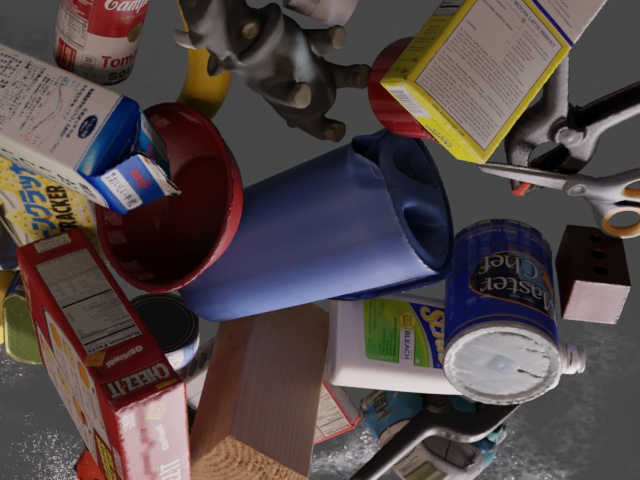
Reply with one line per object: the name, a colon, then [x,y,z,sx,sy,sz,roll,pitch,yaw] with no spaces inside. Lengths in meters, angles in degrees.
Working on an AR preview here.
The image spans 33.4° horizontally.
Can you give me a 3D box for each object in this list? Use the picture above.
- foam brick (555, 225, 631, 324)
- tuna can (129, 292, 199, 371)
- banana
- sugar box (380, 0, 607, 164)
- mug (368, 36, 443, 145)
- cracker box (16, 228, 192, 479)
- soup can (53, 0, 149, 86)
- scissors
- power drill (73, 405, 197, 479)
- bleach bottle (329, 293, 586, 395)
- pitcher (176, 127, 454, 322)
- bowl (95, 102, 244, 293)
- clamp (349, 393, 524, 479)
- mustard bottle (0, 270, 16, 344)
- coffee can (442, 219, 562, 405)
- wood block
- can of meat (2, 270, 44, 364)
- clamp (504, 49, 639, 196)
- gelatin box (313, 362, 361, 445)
foam brick: [0.248,0.031,0.974,0.053,0.078,0.051,6,131,1]
tuna can: [-0.166,0.095,1.088,0.086,0.086,0.034,6,134,3]
banana: [-0.105,-0.159,0.885,0.069,0.037,0.198,10,132,-3]
sugar box: [0.133,-0.153,0.782,0.093,0.048,0.176,41,80,-25]
mug: [0.100,-0.122,0.846,0.117,0.082,0.093,-8,100,-24]
cracker box: [-0.190,0.116,0.949,0.072,0.214,0.164,-22,139,-24]
soup can: [-0.173,-0.183,0.853,0.068,0.068,0.102,18,132,-7]
scissors: [0.224,-0.035,0.931,0.201,0.016,0.096,-1,141,-9]
power drill: [-0.209,0.225,1.205,0.184,0.057,0.188,24,133,14]
bleach bottle: [0.136,0.101,1.053,0.250,0.102,0.068,4,156,-6]
pitcher: [-0.006,0.001,0.958,0.243,0.144,0.149,-18,93,27]
bowl: [-0.119,-0.034,0.914,0.162,0.162,0.055,-32,157,31]
clamp: [0.113,0.172,1.089,0.210,0.164,0.036,2,159,-5]
mustard bottle: [-0.412,0.045,1.099,0.191,0.058,0.096,17,137,-6]
coffee can: [0.164,0.064,0.973,0.103,0.140,0.103,4,132,5]
wood block: [-0.058,0.148,1.037,0.090,0.206,0.090,31,128,-19]
can of meat: [-0.283,0.063,1.078,0.057,0.084,0.102,11,132,-1]
clamp: [0.217,-0.099,0.890,0.120,0.039,0.172,16,139,-6]
gelatin box: [-0.010,0.174,1.154,0.073,0.030,0.089,-29,100,30]
